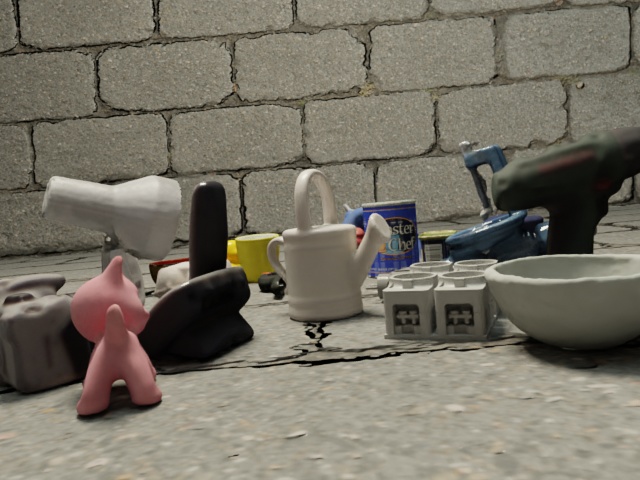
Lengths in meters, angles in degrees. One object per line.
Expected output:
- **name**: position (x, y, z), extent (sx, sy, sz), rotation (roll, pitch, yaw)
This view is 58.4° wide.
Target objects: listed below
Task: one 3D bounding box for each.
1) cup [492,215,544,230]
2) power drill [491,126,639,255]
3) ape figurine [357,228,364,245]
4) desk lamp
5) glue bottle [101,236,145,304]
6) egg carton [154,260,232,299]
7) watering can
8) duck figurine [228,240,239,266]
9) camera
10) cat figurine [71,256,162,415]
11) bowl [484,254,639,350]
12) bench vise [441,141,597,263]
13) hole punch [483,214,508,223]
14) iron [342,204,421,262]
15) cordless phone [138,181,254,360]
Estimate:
- **cup**: position (0.354, 0.005, 1.023), extent (0.091, 0.095, 0.118), rotation (-3, 4, 26)
- **power drill**: position (0.328, -0.028, 0.692), extent (0.229, 0.208, 0.076), rotation (-5, 4, 7)
- **ape figurine**: position (0.076, 0.021, 1.178), extent (0.077, 0.092, 0.076), rotation (-5, 4, 5)
- **desk lamp**: position (-0.291, 0.016, 0.790), extent (0.204, 0.213, 0.117), rotation (-7, 5, -33)
- **glue bottle**: position (-0.333, 0.030, 0.953), extent (0.037, 0.173, 0.078), rotation (-3, 4, 21)
- **egg carton**: position (-0.199, 0.072, 0.931), extent (0.107, 0.069, 0.150), rotation (-5, 4, 6)
- **watering can**: position (0.008, 0.002, 0.757), extent (0.172, 0.194, 0.101), rotation (-5, 4, 7)
- **duck figurine**: position (-0.191, 0.044, 1.220), extent (0.105, 0.086, 0.077), rotation (-8, 5, -38)
- **camera**: position (-0.268, 0.084, 0.596), extent (0.137, 0.101, 0.142), rotation (-8, 5, -42)
- **cat figurine**: position (-0.179, 0.074, 0.494), extent (0.067, 0.118, 0.127), rotation (-7, 4, -22)
- **bowl**: position (0.238, 0.058, 0.525), extent (0.167, 0.075, 0.167), rotation (-5, 4, 1)
- **bench vise**: position (0.274, -0.038, 0.825), extent (0.207, 0.220, 0.121), rotation (-5, 4, -1)
- **hole punch**: position (0.383, -0.006, 1.191), extent (0.108, 0.091, 0.101), rotation (-2, 5, 35)
- **iron**: position (0.138, -0.015, 1.263), extent (0.119, 0.141, 0.257), rotation (-8, 5, -42)
- **cordless phone**: position (-0.140, 0.028, 0.625), extent (0.094, 0.185, 0.148), rotation (-4, 4, 16)
